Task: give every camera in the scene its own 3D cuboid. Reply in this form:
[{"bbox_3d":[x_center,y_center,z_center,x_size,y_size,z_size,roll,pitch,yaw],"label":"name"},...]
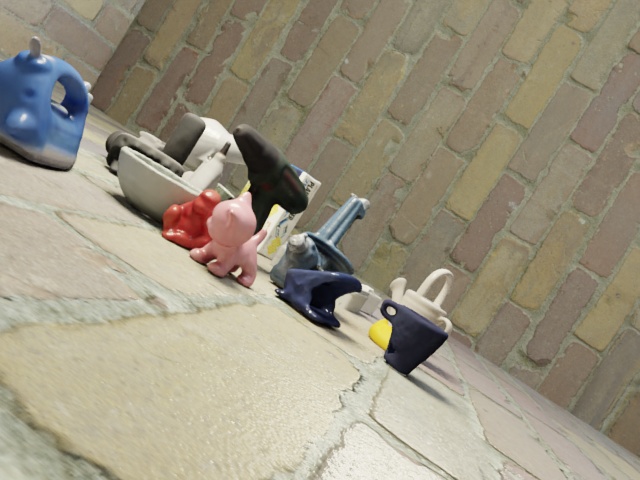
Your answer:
[{"bbox_3d":[-0.405,-0.196,1.302,0.136,0.101,0.143,33,1,21],"label":"camera"}]

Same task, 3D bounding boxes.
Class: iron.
[{"bbox_3d":[-0.375,-0.186,0.798,0.118,0.141,0.258,32,1,-1],"label":"iron"}]

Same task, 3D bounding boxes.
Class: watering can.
[{"bbox_3d":[0.211,0.142,1.211,0.172,0.194,0.101,33,1,23],"label":"watering can"}]

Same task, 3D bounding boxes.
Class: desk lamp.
[{"bbox_3d":[-0.247,-0.163,1.334,0.202,0.213,0.118,33,1,26],"label":"desk lamp"}]

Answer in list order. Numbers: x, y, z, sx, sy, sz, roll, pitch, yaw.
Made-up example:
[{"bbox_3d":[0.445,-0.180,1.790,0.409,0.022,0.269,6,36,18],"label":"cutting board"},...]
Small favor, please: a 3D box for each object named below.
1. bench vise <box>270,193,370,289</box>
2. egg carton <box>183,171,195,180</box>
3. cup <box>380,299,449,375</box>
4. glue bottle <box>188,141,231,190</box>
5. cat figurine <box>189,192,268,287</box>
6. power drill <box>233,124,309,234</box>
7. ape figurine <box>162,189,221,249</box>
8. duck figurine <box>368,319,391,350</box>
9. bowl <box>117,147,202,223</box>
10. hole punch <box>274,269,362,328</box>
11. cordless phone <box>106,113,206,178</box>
[{"bbox_3d":[0.020,0.010,1.040,0.121,0.219,0.208,32,1,7],"label":"bench vise"},{"bbox_3d":[-0.319,-0.131,1.584,0.150,0.069,0.107,32,1,6],"label":"egg carton"},{"bbox_3d":[0.133,0.159,0.922,0.117,0.095,0.092,33,1,13],"label":"cup"},{"bbox_3d":[-0.216,-0.113,1.090,0.037,0.173,0.078,32,1,8],"label":"glue bottle"},{"bbox_3d":[-0.114,-0.007,0.790,0.067,0.118,0.128,33,2,29],"label":"cat figurine"},{"bbox_3d":[-0.120,-0.071,1.024,0.075,0.208,0.230,33,2,36],"label":"power drill"},{"bbox_3d":[-0.178,-0.033,0.829,0.078,0.092,0.076,32,1,3],"label":"ape figurine"},{"bbox_3d":[0.145,0.167,1.079,0.078,0.086,0.104,32,2,-27],"label":"duck figurine"},{"bbox_3d":[-0.254,-0.073,0.906,0.167,0.075,0.167,32,1,-1],"label":"bowl"},{"bbox_3d":[-0.001,0.077,0.914,0.100,0.091,0.109,33,2,31],"label":"hole punch"},{"bbox_3d":[-0.327,-0.191,1.153,0.148,0.185,0.094,32,1,-26],"label":"cordless phone"}]
